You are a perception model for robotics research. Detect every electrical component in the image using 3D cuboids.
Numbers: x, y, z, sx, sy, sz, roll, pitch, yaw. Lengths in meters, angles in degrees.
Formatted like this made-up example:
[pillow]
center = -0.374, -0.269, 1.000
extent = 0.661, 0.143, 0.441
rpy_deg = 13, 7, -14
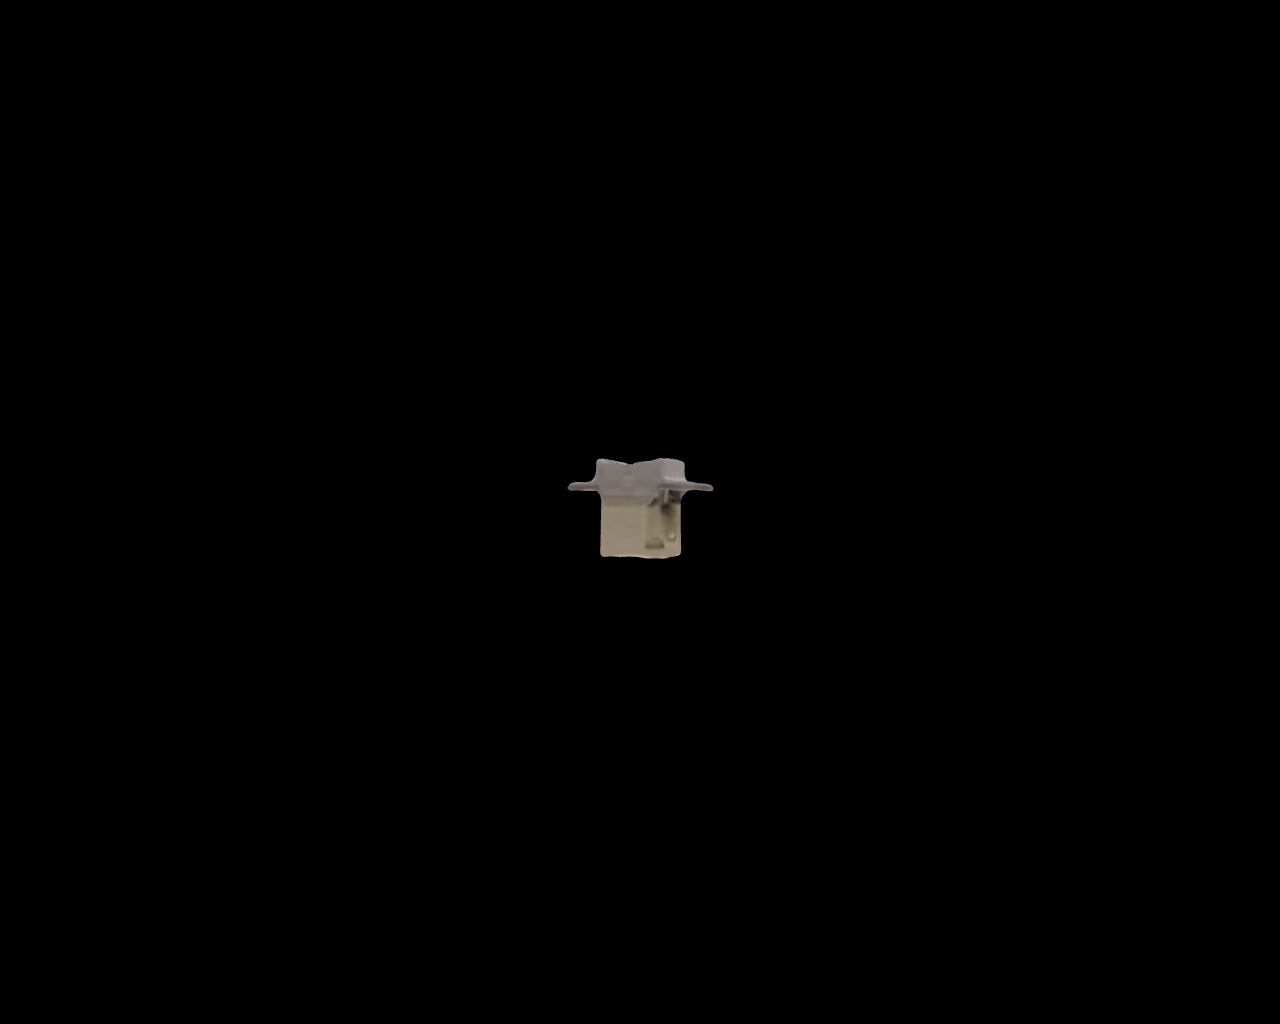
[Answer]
[electrical component]
center = 0.001, -0.003, 0.650
extent = 0.081, 0.063, 0.042
rpy_deg = 0, 0, 25
